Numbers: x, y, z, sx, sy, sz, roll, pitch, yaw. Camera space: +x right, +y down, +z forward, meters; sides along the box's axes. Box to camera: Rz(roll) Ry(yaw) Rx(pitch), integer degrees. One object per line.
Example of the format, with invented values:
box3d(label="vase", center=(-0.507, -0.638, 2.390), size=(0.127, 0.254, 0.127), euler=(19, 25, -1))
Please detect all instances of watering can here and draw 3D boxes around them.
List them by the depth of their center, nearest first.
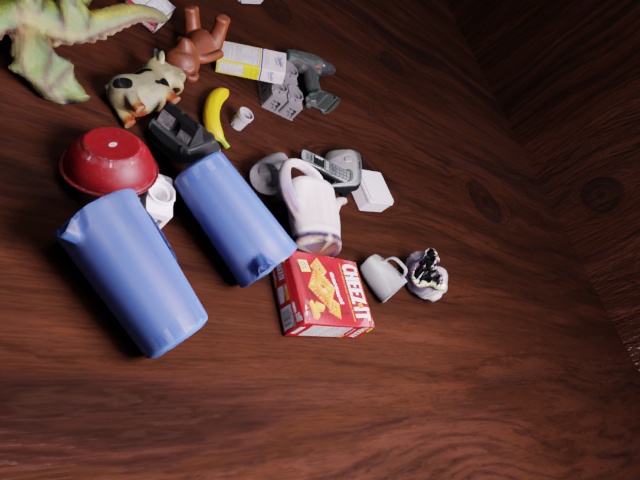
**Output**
box3d(label="watering can", center=(0.004, -0.060, 1.200), size=(0.344, 0.103, 0.228), euler=(26, 51, -59))

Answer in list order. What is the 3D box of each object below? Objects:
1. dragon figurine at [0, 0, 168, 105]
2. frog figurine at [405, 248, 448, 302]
box3d(label="dragon figurine", center=(-0.470, -0.365, 0.941), size=(0.410, 0.122, 0.243), euler=(1, 88, -40))
box3d(label="frog figurine", center=(0.290, 0.102, 1.416), size=(0.139, 0.123, 0.157), euler=(56, -1, 18))
